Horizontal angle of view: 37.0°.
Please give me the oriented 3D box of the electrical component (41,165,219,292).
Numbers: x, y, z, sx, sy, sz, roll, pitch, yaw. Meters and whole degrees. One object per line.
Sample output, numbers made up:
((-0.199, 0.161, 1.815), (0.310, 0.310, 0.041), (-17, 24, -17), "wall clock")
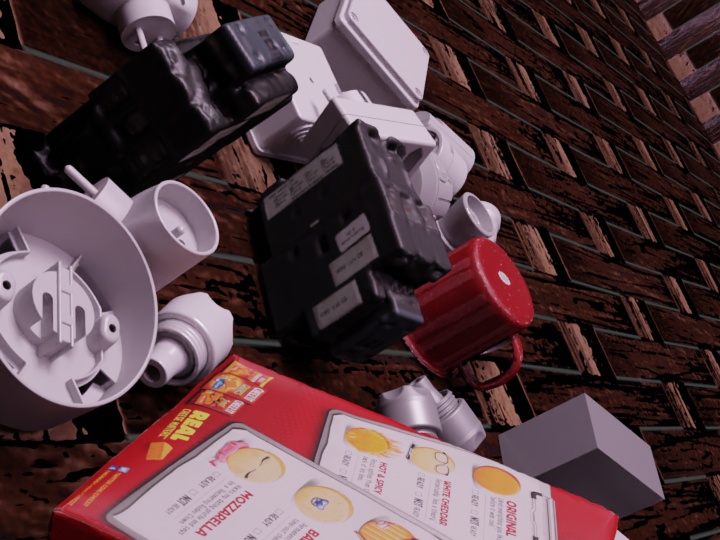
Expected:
((-0.126, -0.020, 0.547), (0.079, 0.077, 0.043), (46, 29, -22), "electrical component")

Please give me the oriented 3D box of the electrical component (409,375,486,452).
((0.057, 0.105, 0.765), (0.062, 0.043, 0.043), (55, 27, -4), "electrical component")

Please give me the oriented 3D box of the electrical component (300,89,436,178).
((-0.002, -0.103, 0.776), (0.083, 0.047, 0.075), (1, 48, -45), "electrical component")

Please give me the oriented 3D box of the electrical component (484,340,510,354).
((0.110, 0.031, 0.933), (0.079, 0.043, 0.077), (11, 53, -57), "electrical component")

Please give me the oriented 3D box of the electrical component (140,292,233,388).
((-0.096, 0.041, 0.572), (0.043, 0.043, 0.062), (54, 28, -8), "electrical component")

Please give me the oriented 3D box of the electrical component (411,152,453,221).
((0.032, -0.066, 0.864), (0.051, 0.080, 0.080), (5, 57, -64), "electrical component")

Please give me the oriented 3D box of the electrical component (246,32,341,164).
((-0.054, -0.132, 0.821), (0.100, 0.048, 0.099), (3, 59, -59), "electrical component")

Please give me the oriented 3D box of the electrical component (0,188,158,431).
((-0.143, 0.020, 0.490), (0.099, 0.064, 0.099), (40, 31, -31), "electrical component")

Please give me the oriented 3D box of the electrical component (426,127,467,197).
((0.065, -0.094, 0.978), (0.047, 0.055, 0.055), (39, 32, -40), "electrical component")

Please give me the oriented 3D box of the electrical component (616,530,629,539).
((0.201, 0.259, 0.830), (0.113, 0.057, 0.078), (41, 31, -31), "electrical component")

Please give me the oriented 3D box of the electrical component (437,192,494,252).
((0.083, -0.036, 0.945), (0.045, 0.055, 0.045), (40, 32, -32), "electrical component")

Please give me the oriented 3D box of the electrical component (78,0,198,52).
((-0.145, -0.172, 0.713), (0.077, 0.044, 0.079), (15, 50, -54), "electrical component")

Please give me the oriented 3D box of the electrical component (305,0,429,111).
((0.008, -0.200, 0.988), (0.108, 0.056, 0.108), (46, 29, -22), "electrical component")

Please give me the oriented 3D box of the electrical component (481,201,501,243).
((0.111, -0.036, 1.012), (0.040, 0.040, 0.046), (44, 36, -26), "electrical component")

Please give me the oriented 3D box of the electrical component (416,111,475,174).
((0.068, -0.121, 1.022), (0.081, 0.043, 0.043), (37, 34, -36), "electrical component")

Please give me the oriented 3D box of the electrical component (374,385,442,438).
((0.034, 0.112, 0.719), (0.043, 0.043, 0.062), (27, 41, -46), "electrical component")
